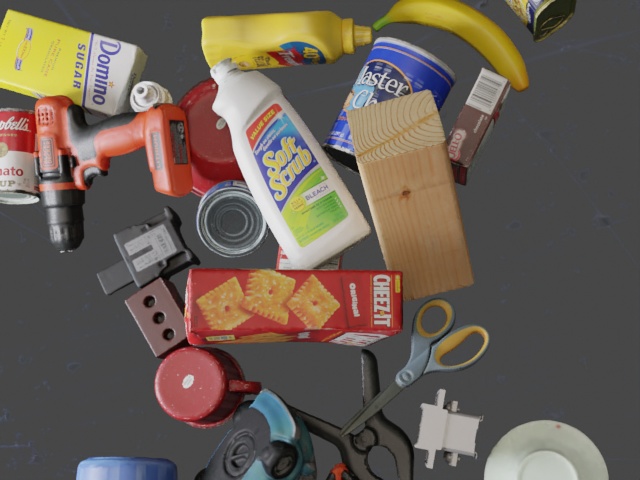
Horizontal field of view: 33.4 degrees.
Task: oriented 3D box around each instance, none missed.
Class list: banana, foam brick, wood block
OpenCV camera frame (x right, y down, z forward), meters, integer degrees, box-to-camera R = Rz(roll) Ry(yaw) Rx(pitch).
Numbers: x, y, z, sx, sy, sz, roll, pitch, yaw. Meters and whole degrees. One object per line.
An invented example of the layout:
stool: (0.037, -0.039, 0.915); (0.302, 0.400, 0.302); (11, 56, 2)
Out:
banana: (0.163, -0.240, 1.245); (0.198, 0.037, 0.070); (25, 103, 13)
foam brick: (-0.177, 0.091, 1.217); (0.053, 0.051, 0.078); (-33, 78, 1)
wood block: (0.098, -0.041, 1.121); (0.091, 0.206, 0.090); (-14, 43, 4)

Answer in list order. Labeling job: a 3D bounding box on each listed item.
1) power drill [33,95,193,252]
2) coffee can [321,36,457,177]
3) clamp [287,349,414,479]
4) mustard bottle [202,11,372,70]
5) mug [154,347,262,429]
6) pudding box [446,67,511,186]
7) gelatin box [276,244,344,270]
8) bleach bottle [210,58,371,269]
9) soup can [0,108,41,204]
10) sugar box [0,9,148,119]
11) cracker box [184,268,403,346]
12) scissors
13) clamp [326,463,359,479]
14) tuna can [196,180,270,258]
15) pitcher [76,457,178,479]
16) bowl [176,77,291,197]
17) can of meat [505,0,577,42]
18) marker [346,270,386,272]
power drill: (-0.241, -0.081, 1.226); (0.188, 0.057, 0.184); (-3, 96, 20)
coffee can: (0.077, -0.142, 1.201); (0.103, 0.103, 0.140); (26, 84, 11)
clamp: (0.055, 0.208, 1.173); (0.120, 0.039, 0.171); (-46, 78, 6)
mustard bottle: (-0.035, -0.231, 1.236); (0.191, 0.096, 0.058); (-3, 78, 6)
mug: (-0.123, 0.162, 1.182); (0.117, 0.081, 0.093); (4, 80, 8)
pudding box: (0.172, -0.124, 1.193); (0.039, 0.090, 0.113); (27, 84, 9)
gelatin box: (-0.008, 0.002, 1.223); (0.073, 0.030, 0.089); (6, 81, 7)
bleach bottle: (-0.050, -0.087, 1.180); (0.102, 0.068, 0.251); (-33, 84, -7)
soup can: (-0.364, -0.099, 1.268); (0.068, 0.068, 0.102); (-2, 80, 7)
sugar box: (-0.307, -0.210, 1.293); (0.176, 0.048, 0.093); (16, 83, 11)
cracker box: (-0.034, 0.074, 1.120); (0.213, 0.164, 0.072); (2, 81, -8)
scissors: (0.091, 0.132, 1.172); (0.201, 0.016, 0.096); (-24, 69, -12)
clamp: (0.044, 0.345, 1.140); (0.164, 0.036, 0.210); (-1, 90, 5)
tuna can: (-0.098, -0.024, 1.220); (0.086, 0.034, 0.086); (0, 106, -1)
pitcher: (-0.219, 0.358, 1.144); (0.149, 0.145, 0.243); (2, 76, -5)
bowl: (-0.109, -0.127, 1.247); (0.162, 0.055, 0.162); (-1, 79, 7)
can of meat: (0.242, -0.284, 1.208); (0.057, 0.102, 0.084); (-36, 75, 1)
marker: (0.088, 0.042, 1.209); (0.121, 0.020, 0.020); (-2, 79, 7)
